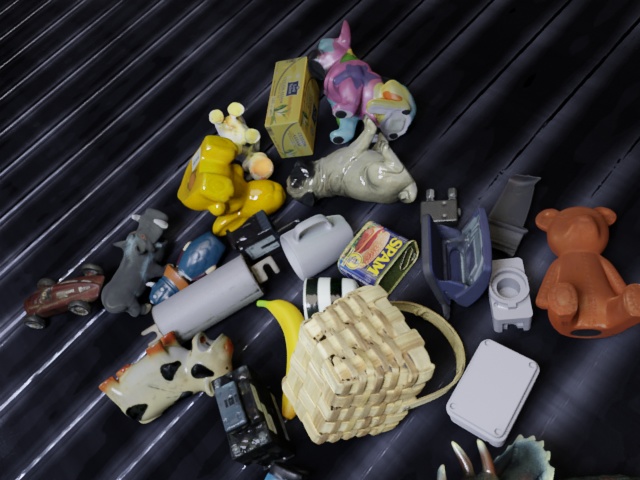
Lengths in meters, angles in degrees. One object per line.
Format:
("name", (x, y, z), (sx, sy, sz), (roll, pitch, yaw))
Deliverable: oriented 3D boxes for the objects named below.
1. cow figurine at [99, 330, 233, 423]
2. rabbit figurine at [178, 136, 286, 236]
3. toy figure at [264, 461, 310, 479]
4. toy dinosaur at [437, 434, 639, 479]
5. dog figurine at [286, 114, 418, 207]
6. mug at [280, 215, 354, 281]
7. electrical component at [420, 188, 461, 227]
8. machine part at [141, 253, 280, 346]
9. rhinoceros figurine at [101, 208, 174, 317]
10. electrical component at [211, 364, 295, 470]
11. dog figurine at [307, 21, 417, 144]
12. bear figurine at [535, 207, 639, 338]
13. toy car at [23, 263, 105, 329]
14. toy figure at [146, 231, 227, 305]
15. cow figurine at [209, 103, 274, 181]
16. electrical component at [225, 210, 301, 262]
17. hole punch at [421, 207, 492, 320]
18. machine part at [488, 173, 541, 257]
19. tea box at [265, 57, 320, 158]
("cow figurine", (-0.211, 0.203, 0.798), (0.195, 0.085, 0.127), (-35, 95, 10))
("rabbit figurine", (-0.147, -0.074, 0.928), (0.162, 0.173, 0.122), (-50, 41, 41))
("toy figure", (-0.073, 0.368, 0.666), (0.089, 0.082, 0.180), (3, 67, 42))
("toy dinosaur", (0.313, 0.308, 0.553), (0.405, 0.131, 0.192), (2, 66, 10))
("dog figurine", (0.049, -0.090, 0.906), (0.190, 0.121, 0.172), (-36, 51, 12))
("mug", (-0.002, -0.003, 0.857), (0.107, 0.109, 0.081), (-28, 49, -16))
("electrical component", (0.194, -0.042, 0.861), (0.063, 0.021, 0.094), (-2, 59, 16))
("machine part", (-0.178, 0.097, 0.865), (0.243, 0.079, 0.079), (-31, 55, -1))
("rhinoceros figurine", (-0.316, 0.038, 0.927), (0.073, 0.112, 0.190), (14, 73, 27))
("electrical component", (-0.093, 0.236, 0.719), (0.058, 0.134, 0.115), (-28, 53, -1))
("dog figurine", (0.073, -0.293, 0.980), (0.192, 0.108, 0.219), (-3, 65, 2))
("bear figurine", (0.351, 0.025, 0.708), (0.120, 0.131, 0.196), (3, 67, 15))
("toy car", (-0.454, 0.097, 0.945), (0.202, 0.053, 0.089), (-16, 49, 32))
("toy figure", (-0.227, 0.054, 0.921), (0.154, 0.057, 0.064), (-45, 51, -6))
("cow figurine", (-0.141, -0.170, 1.017), (0.068, 0.098, 0.167), (-29, 74, -7))
("electrical component", (-0.089, -0.011, 0.904), (0.119, 0.074, 0.048), (-32, 55, 3))
("hole punch", (0.200, 0.026, 0.760), (0.092, 0.115, 0.142), (-11, 53, 19))
("machine part", (0.289, -0.043, 0.822), (0.084, 0.039, 0.139), (21, 69, 33))
("tea box", (-0.049, -0.252, 1.024), (0.068, 0.098, 0.169), (-5, 60, 16))
